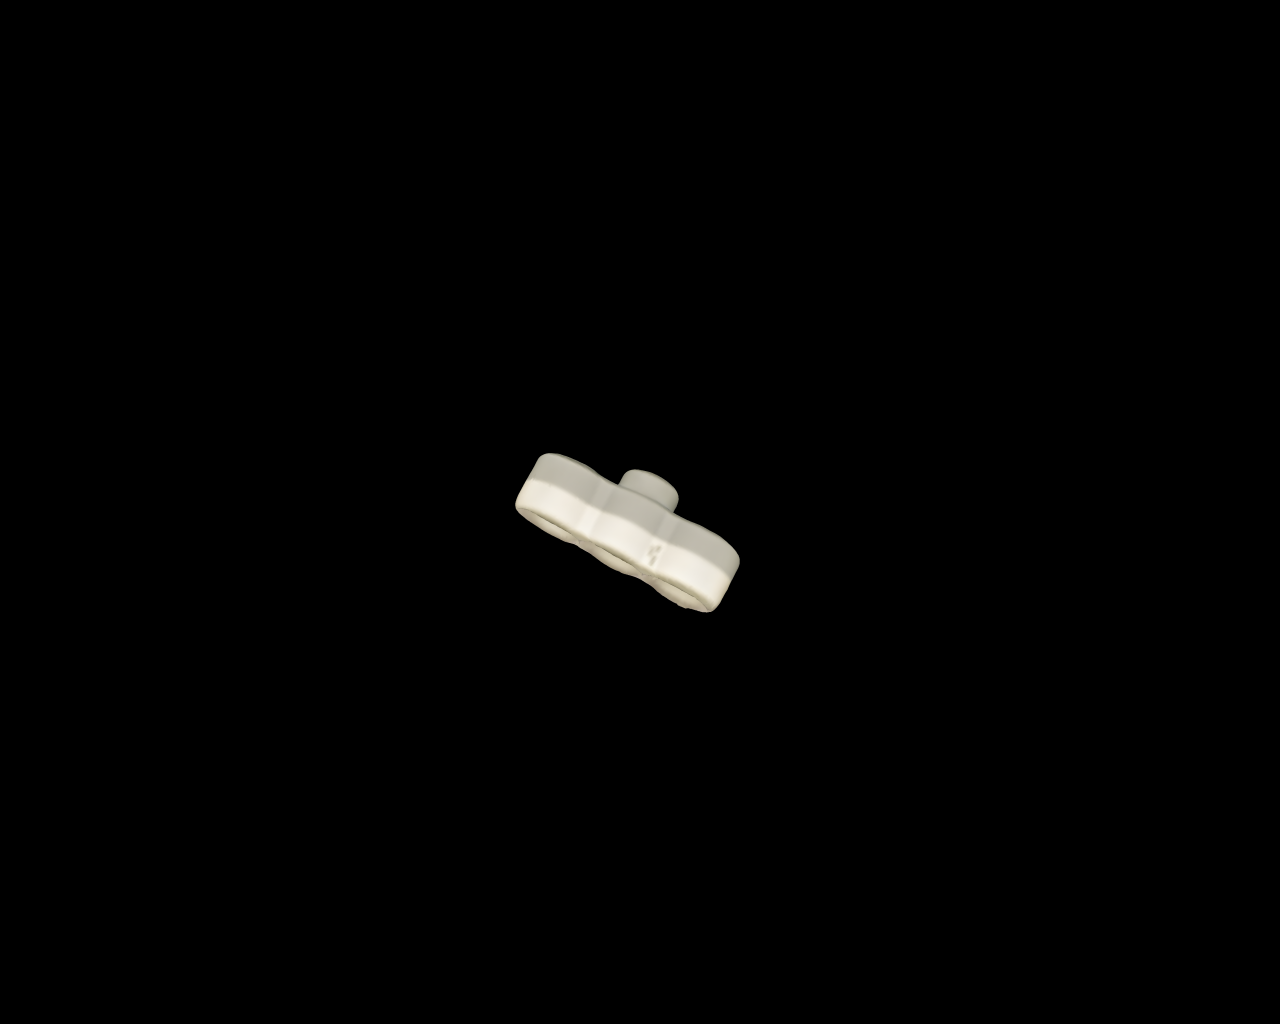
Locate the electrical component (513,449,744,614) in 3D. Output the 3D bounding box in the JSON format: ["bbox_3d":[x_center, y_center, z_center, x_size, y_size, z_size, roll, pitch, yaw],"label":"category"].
[{"bbox_3d":[0.001,-0.003,0.650,0.138,0.074,0.052,27,-14,7],"label":"electrical component"}]
